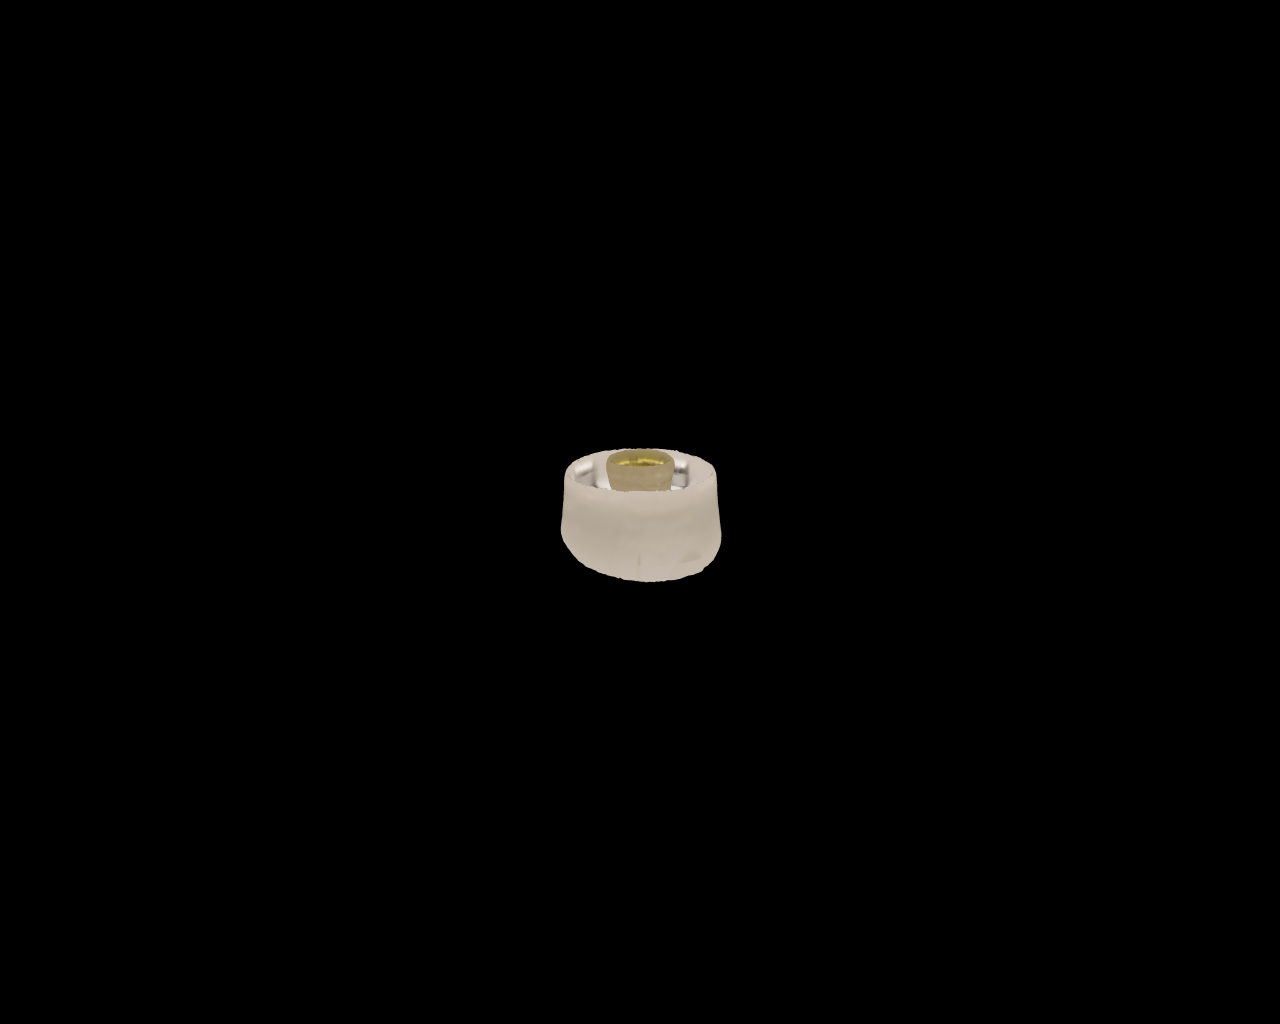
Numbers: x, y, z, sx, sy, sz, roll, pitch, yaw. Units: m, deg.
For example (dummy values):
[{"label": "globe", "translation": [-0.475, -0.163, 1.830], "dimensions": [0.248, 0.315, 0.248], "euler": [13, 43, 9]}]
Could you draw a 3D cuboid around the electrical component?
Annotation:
[{"label": "electrical component", "translation": [0.001, -0.003, 0.650], "dimensions": [0.099, 0.064, 0.099], "euler": [0, 19, 0]}]
